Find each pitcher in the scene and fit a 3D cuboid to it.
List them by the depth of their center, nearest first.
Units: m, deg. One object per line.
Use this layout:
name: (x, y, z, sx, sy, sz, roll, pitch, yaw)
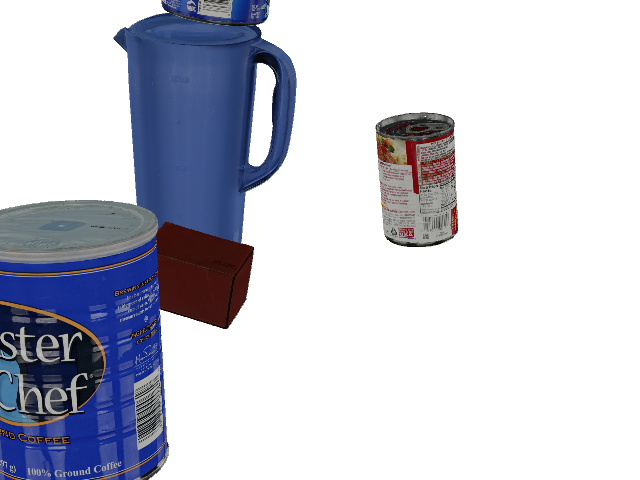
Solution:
pitcher: (-0.120, -0.100, 1.078, 0.144, 0.243, 0.149, -10, 28, -28)

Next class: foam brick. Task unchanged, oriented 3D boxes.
foam brick: (-0.099, 0.027, 0.848, 0.078, 0.051, 0.053, 16, 30, 8)

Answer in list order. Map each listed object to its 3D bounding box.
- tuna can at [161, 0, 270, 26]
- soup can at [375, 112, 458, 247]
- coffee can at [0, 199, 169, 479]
tuna can: (-0.081, -0.194, 0.832, 0.086, 0.034, 0.086, 8, 23, -3)
soup can: (0.086, -0.053, 0.932, 0.068, 0.102, 0.068, -5, 23, 2)
coffee can: (-0.138, 0.057, 0.591, 0.103, 0.140, 0.103, -1, 16, 0)
